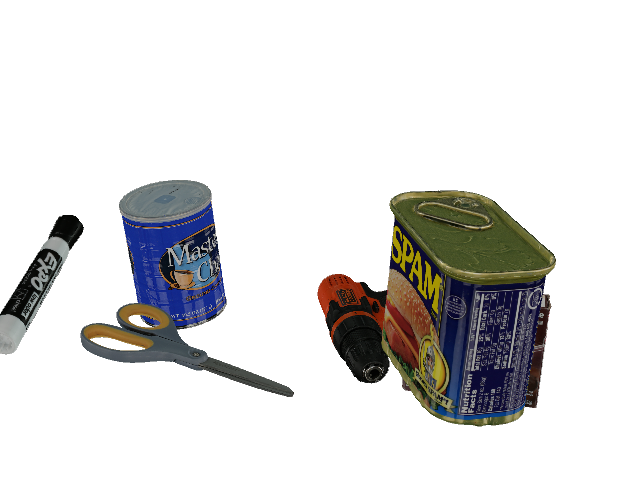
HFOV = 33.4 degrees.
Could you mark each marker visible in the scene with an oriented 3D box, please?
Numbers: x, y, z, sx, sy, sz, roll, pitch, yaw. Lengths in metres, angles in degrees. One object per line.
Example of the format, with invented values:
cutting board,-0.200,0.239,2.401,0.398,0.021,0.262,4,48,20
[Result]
marker,-0.176,0.023,0.669,0.020,0.020,0.121,0,38,13

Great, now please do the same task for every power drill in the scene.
power drill,0.100,0.083,1.134,0.187,0.057,0.184,-6,28,-10

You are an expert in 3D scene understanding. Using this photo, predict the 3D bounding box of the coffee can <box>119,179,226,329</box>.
coffee can,-0.166,0.015,1.210,0.103,0.140,0.103,-5,26,2

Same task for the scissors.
scissors,-0.116,0.096,0.972,0.202,0.016,0.096,10,28,4

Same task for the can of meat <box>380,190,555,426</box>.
can of meat,0.069,0.032,0.532,0.057,0.084,0.102,-3,24,-15

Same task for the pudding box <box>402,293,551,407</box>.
pudding box,0.126,0.083,0.872,0.113,0.090,0.039,6,21,8
